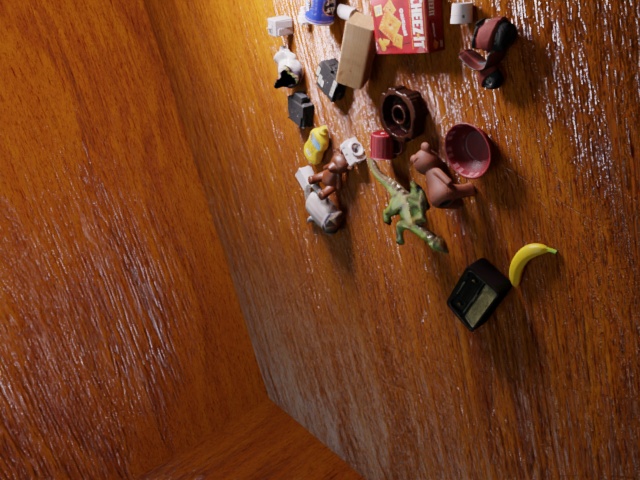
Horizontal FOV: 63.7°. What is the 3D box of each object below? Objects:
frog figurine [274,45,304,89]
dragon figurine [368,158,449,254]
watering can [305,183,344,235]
[{"bbox_3d":[-0.124,-0.684,2.034,0.134,0.123,0.163,98,175,-56],"label":"frog figurine"},{"bbox_3d":[0.285,-0.125,1.654,0.412,0.123,0.240,61,160,5],"label":"dragon figurine"},{"bbox_3d":[0.007,-0.111,2.211,0.227,0.105,0.340,52,162,24],"label":"watering can"}]
